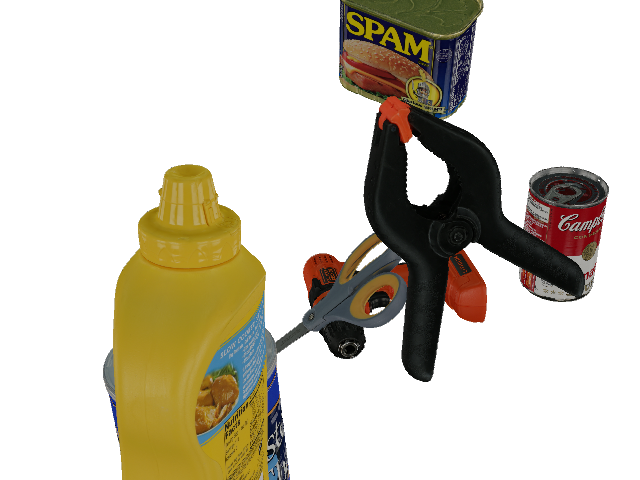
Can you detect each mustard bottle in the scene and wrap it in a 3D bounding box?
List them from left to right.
[{"bbox_3d":[-0.053,0.060,0.455,0.058,0.192,0.096,9,26,16],"label":"mustard bottle"}]

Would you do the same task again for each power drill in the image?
[{"bbox_3d":[0.081,0.063,1.159,0.187,0.057,0.184,-5,28,-8],"label":"power drill"}]

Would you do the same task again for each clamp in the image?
[{"bbox_3d":[0.068,0.001,0.615,0.120,0.171,0.039,-39,22,-3],"label":"clamp"}]

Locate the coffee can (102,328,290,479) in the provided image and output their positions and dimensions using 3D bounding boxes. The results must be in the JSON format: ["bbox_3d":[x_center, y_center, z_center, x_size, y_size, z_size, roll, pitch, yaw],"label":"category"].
[{"bbox_3d":[-0.072,0.129,0.660,0.103,0.140,0.103,-4,28,2],"label":"coffee can"}]

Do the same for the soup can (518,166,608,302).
[{"bbox_3d":[0.214,-0.005,0.949,0.068,0.102,0.068,0,32,0],"label":"soup can"}]

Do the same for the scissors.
[{"bbox_3d":[0.006,0.073,0.901,0.016,0.202,0.096,31,19,-33],"label":"scissors"}]

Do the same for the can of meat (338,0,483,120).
[{"bbox_3d":[0.061,-0.142,0.768,0.102,0.084,0.057,26,54,21],"label":"can of meat"}]
